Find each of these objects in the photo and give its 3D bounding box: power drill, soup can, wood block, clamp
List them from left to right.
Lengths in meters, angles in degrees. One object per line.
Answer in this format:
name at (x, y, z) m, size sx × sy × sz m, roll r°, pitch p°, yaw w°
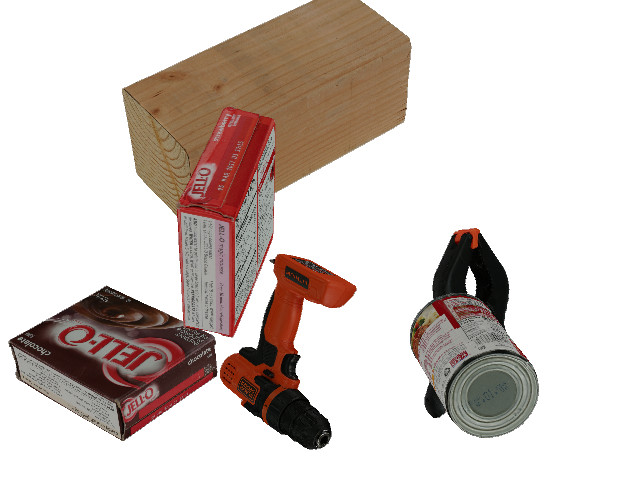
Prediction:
wood block at (-0.037, -0.104, 0.829) m, size 0.205 × 0.091 × 0.090 m, roll -30°, pitch 55°, yaw -24°
power drill at (-0.028, 0.122, 1.212) m, size 0.057 × 0.188 × 0.185 m, roll 15°, pitch 11°, yaw -46°
clamp at (0.132, 0.078, 0.967) m, size 0.120 × 0.171 × 0.039 m, roll -14°, pitch 1°, yaw -37°
soup can at (0.109, 0.088, 0.768) m, size 0.068 × 0.068 × 0.102 m, roll 0°, pitch 20°, yaw -10°

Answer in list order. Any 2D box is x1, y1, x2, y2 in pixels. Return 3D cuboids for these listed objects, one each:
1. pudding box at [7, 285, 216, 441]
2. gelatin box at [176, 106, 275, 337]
pudding box at (-0.141, 0.081, 0.727) m, size 0.114 × 0.039 × 0.089 m, roll 18°, pitch 34°, yaw 34°
gelatin box at (-0.046, -0.009, 0.526) m, size 0.030 × 0.073 × 0.089 m, roll 12°, pitch -43°, yaw 8°
